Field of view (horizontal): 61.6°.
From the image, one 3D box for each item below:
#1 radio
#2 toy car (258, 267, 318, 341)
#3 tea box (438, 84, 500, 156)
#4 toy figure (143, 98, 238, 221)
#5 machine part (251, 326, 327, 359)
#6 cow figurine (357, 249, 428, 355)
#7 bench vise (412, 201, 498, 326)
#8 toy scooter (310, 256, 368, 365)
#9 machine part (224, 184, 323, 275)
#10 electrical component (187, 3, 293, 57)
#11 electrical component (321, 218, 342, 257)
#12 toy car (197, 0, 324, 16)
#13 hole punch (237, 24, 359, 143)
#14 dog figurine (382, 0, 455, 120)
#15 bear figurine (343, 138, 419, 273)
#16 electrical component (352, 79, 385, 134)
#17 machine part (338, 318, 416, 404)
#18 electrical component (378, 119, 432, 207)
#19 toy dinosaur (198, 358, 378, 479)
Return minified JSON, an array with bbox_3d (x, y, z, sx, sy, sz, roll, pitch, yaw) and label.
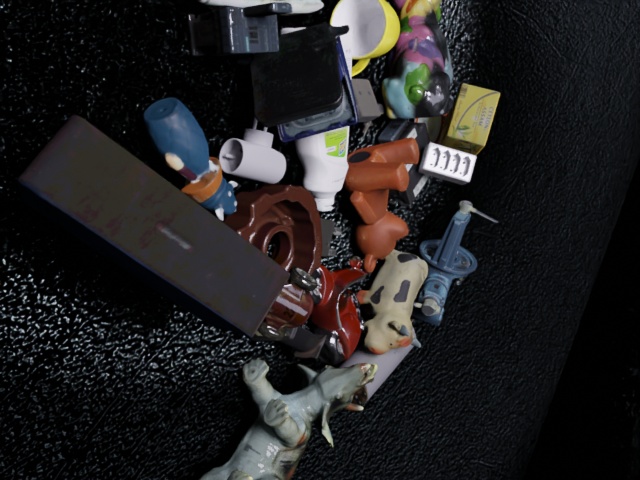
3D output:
[{"bbox_3d":[-0.152,-0.002,0.495,0.229,0.131,0.073,40,70,-21],"label":"radio"},{"bbox_3d":[-0.096,0.044,0.625,0.202,0.053,0.089,32,102,-19],"label":"toy car"},{"bbox_3d":[0.259,-0.199,0.962,0.169,0.068,0.098,33,73,-85],"label":"tea box"},{"bbox_3d":[-0.140,-0.085,0.602,0.064,0.058,0.154,-48,139,-23],"label":"toy figure"},{"bbox_3d":[-0.047,0.135,0.767,0.138,0.084,0.039,36,49,-47],"label":"machine part"},{"bbox_3d":[0.132,0.112,0.947,0.085,0.127,0.195,49,61,-43],"label":"cow figurine"},{"bbox_3d":[0.244,0.039,1.055,0.223,0.129,0.240,-31,142,-52],"label":"bench vise"},{"bbox_3d":[0.032,0.101,0.861,0.135,0.075,0.183,-39,124,-37],"label":"toy scooter"},{"bbox_3d":[-0.067,0.009,0.723,0.179,0.056,0.179,-18,114,-49],"label":"machine part"},{"bbox_3d":[-0.080,-0.226,0.583,0.075,0.119,0.047,-26,120,-48],"label":"electrical component"},{"bbox_3d":[-0.002,-0.003,0.828,0.094,0.021,0.063,11,93,-53],"label":"electrical component"},{"bbox_3d":[-0.068,-0.304,0.624,0.202,0.056,0.073,-21,117,-47],"label":"toy car"},{"bbox_3d":[-0.018,-0.185,0.652,0.092,0.142,0.115,26,55,-67],"label":"hole punch"},{"bbox_3d":[0.153,-0.312,0.851,0.191,0.109,0.219,-51,137,-61],"label":"dog figurine"},{"bbox_3d":[0.103,-0.049,0.863,0.120,0.132,0.195,-57,134,-48],"label":"bear figurine"},{"bbox_3d":[0.055,-0.203,0.824,0.102,0.045,0.078,-26,92,-48],"label":"electrical component"},{"bbox_3d":[0.103,0.215,0.981,0.243,0.079,0.079,-36,127,-39],"label":"machine part"},{"bbox_3d":[0.147,-0.143,0.944,0.115,0.058,0.134,-53,137,-30],"label":"electrical component"},{"bbox_3d":[-0.079,0.316,0.760,0.405,0.131,0.192,-53,137,-18],"label":"toy dinosaur"}]
